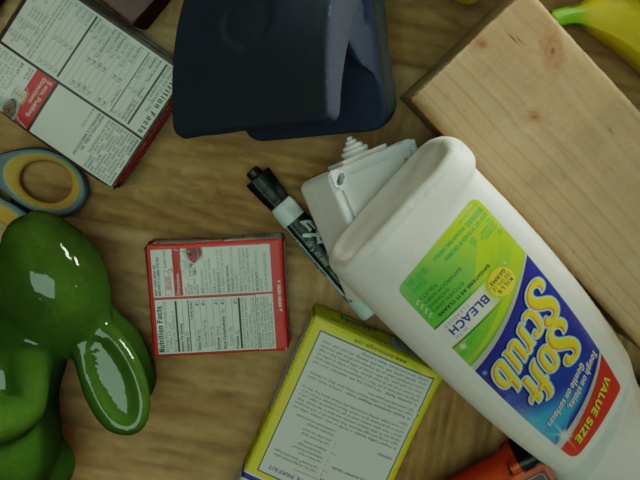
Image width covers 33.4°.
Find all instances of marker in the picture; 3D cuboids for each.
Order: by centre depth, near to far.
[{"bbox_3d":[-0.004,0.001,0.685,0.020,0.020,0.121,-40,95,5],"label":"marker"}]

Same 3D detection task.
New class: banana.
[{"bbox_3d":[0.219,-0.085,0.657,0.069,0.037,0.197,-46,100,-7],"label":"banana"}]

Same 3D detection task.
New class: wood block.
[{"bbox_3d":[0.152,-0.040,0.641,0.090,0.091,0.206,-43,95,6],"label":"wood block"}]

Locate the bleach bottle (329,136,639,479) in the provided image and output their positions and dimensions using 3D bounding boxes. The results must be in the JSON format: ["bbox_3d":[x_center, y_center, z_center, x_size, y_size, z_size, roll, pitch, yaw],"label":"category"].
[{"bbox_3d":[0.126,0.061,0.608,0.250,0.068,0.102,42,90,-14],"label":"bleach bottle"}]

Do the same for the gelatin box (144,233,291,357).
[{"bbox_3d":[-0.065,0.035,0.685,0.089,0.030,0.073,-3,99,2],"label":"gelatin box"}]

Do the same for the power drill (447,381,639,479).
[{"bbox_3d":[0.186,0.199,0.690,0.184,0.057,0.187,-30,93,8],"label":"power drill"}]

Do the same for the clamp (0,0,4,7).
[{"bbox_3d":[-0.276,-0.121,0.659,0.210,0.036,0.164,-23,88,1],"label":"clamp"}]

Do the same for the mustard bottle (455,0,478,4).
[{"bbox_3d":[0.095,-0.245,0.630,0.096,0.058,0.192,29,97,12],"label":"mustard bottle"}]

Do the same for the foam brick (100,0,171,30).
[{"bbox_3d":[-0.105,-0.174,0.647,0.053,0.051,0.078,41,96,-5],"label":"foam brick"}]

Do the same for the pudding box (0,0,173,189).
[{"bbox_3d":[-0.147,-0.099,0.665,0.113,0.039,0.090,35,96,-5],"label":"pudding box"}]

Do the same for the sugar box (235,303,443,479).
[{"bbox_3d":[0.002,0.140,0.691,0.093,0.048,0.176,24,100,-3],"label":"sugar box"}]

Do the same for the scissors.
[{"bbox_3d":[-0.232,-0.058,0.682,0.096,0.016,0.201,-44,95,4],"label":"scissors"}]
